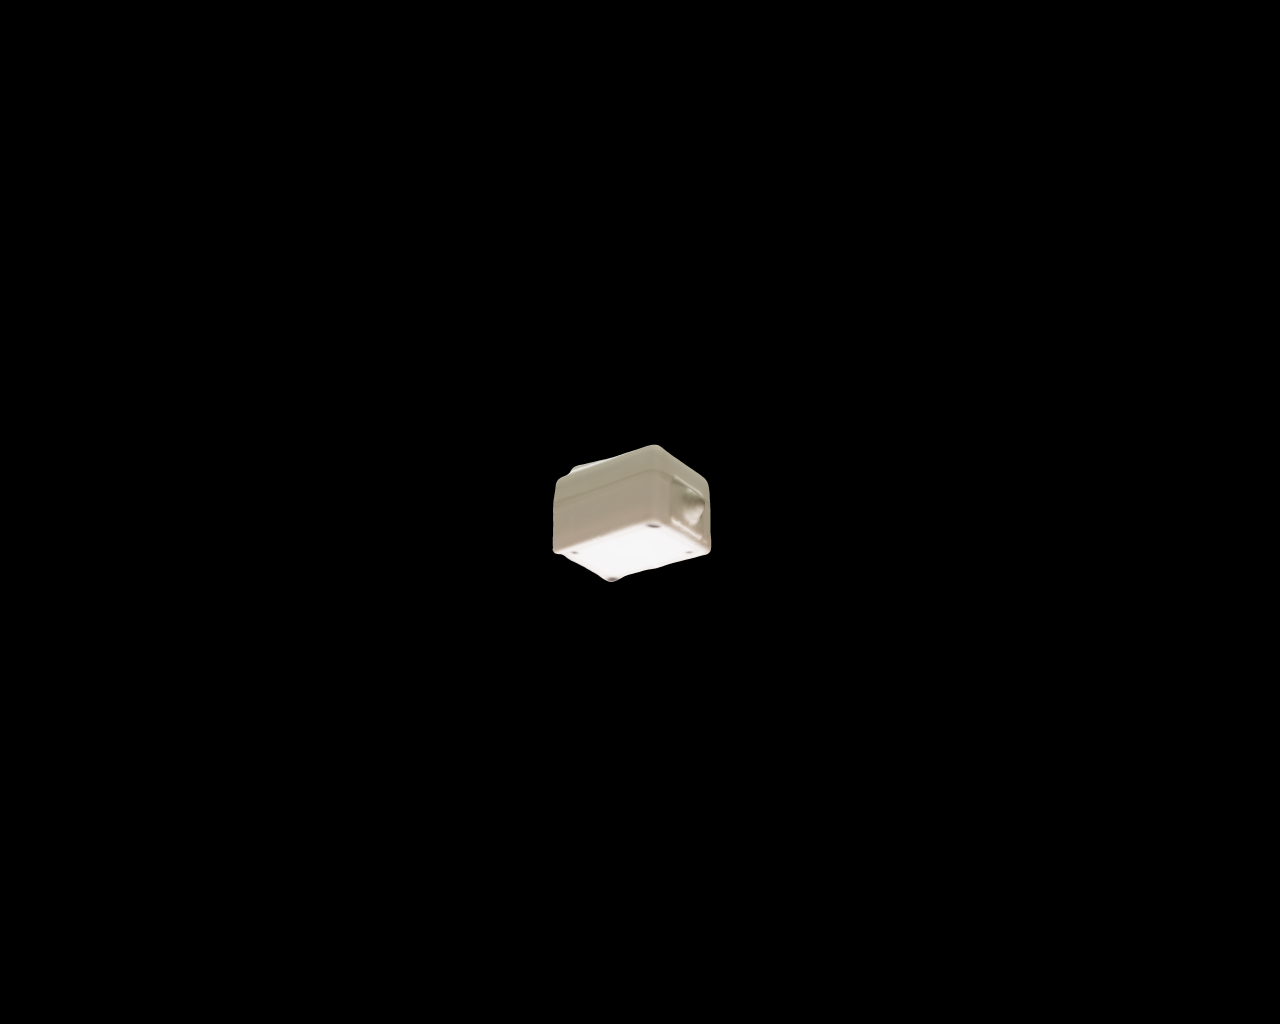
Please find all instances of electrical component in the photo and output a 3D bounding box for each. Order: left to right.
[{"bbox_3d":[0.001,-0.003,0.650,0.096,0.061,0.061,-18,-32,31],"label":"electrical component"}]
